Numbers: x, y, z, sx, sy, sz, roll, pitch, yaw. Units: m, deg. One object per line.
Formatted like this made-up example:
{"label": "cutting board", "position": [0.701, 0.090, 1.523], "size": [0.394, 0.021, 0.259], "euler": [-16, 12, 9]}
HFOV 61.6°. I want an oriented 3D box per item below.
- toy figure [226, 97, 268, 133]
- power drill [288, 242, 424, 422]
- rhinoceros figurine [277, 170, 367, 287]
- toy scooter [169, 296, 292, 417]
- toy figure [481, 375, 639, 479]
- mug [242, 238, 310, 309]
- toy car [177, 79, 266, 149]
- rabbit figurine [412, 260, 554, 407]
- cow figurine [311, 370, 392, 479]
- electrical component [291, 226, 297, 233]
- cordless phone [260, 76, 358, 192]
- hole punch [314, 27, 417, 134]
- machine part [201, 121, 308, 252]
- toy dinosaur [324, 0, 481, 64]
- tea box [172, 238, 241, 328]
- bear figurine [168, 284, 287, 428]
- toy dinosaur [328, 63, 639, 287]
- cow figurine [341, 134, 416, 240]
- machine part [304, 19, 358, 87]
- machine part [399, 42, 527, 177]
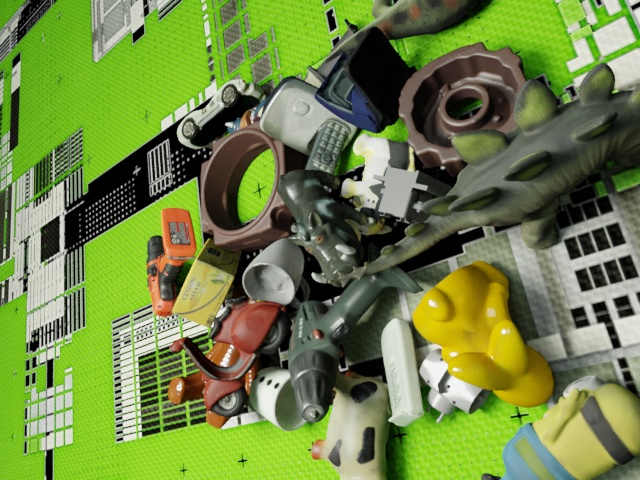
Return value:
{"label": "toy figure", "position": [-0.105, -0.215, 0.956], "size": [0.154, 0.064, 0.058], "euler": [-22, 63, 35]}
{"label": "power drill", "position": [0.039, 0.111, 0.711], "size": [0.207, 0.086, 0.232], "euler": [-53, 14, 7]}
{"label": "rhinoceros figurine", "position": [0.004, -0.022, 0.719], "size": [0.073, 0.112, 0.190], "euler": [-45, 54, 25]}
{"label": "toy scooter", "position": [-0.135, 0.152, 0.779], "size": [0.135, 0.075, 0.184], "euler": [33, 84, 0]}
{"label": "toy figure", "position": [0.259, 0.220, 0.565], "size": [0.089, 0.082, 0.180], "euler": [44, 101, 17]}
{"label": "mug", "position": [-0.055, 0.050, 0.841], "size": [0.081, 0.109, 0.107], "euler": [-45, 13, 31]}
{"label": "toy car", "position": [-0.189, -0.237, 1.020], "size": [0.202, 0.073, 0.056], "euler": [-30, 63, 29]}
{"label": "rabbit figurine", "position": [0.197, 0.114, 0.609], "size": [0.122, 0.162, 0.173], "euler": [-42, 74, 9]}
{"label": "cow figurine", "position": [0.057, 0.279, 0.709], "size": [0.127, 0.085, 0.195], "euler": [4, 78, 40]}
{"label": "electrical component", "position": [-0.002, -0.003, 0.836], "size": [0.094, 0.021, 0.063], "euler": [6, 124, 34]}
{"label": "cordless phone", "position": [-0.031, -0.139, 0.824], "size": [0.089, 0.146, 0.184], "euler": [4, 75, 59]}
{"label": "hole punch", "position": [0.067, -0.222, 0.780], "size": [0.092, 0.115, 0.142], "euler": [-18, 36, 49]}
{"label": "machine part", "position": [-0.113, -0.090, 0.922], "size": [0.201, 0.087, 0.201], "euler": [-15, 69, 35]}
{"label": "toy dinosaur", "position": [0.179, -0.375, 0.746], "size": [0.404, 0.131, 0.192], "euler": [-55, 53, 22]}
{"label": "tea box", "position": [-0.184, 0.066, 0.894], "size": [0.098, 0.068, 0.170], "euler": [-64, 10, 6]}
{"label": "bear figurine", "position": [-0.140, 0.176, 0.859], "size": [0.120, 0.132, 0.195], "euler": [24, 101, 23]}
{"label": "toy dinosaur", "position": [0.218, -0.070, 0.587], "size": [0.471, 0.198, 0.105], "euler": [-41, 55, 22]}
{"label": "cow figurine", "position": [0.085, -0.066, 0.776], "size": [0.098, 0.068, 0.167], "euler": [15, 90, 33]}
{"label": "machine part", "position": [0.021, -0.295, 0.896], "size": [0.139, 0.039, 0.084], "euler": [-55, 45, 17]}
{"label": "machine part", "position": [0.191, -0.169, 0.701], "size": [0.179, 0.056, 0.179], "euler": [-10, 66, 24]}
